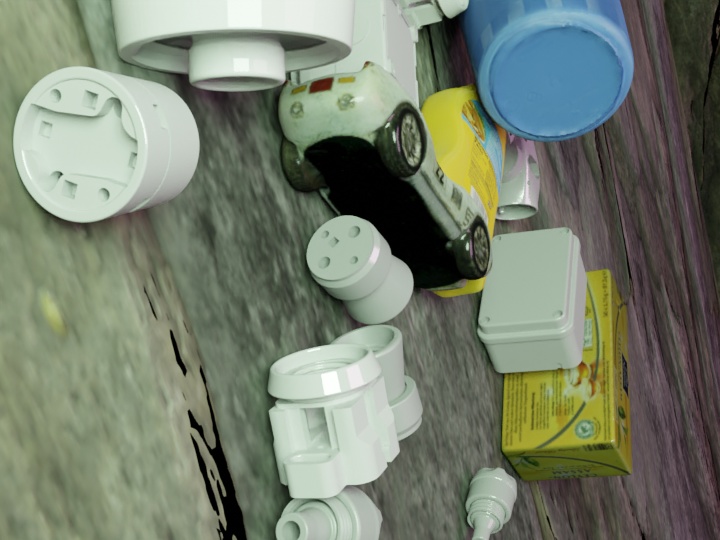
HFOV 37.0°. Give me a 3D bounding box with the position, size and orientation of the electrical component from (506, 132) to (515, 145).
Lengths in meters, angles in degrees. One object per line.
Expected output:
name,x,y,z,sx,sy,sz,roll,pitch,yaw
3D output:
electrical component,0.113,-0.135,0.895,0.081,0.064,0.042,-56,132,-58

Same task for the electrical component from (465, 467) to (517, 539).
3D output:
electrical component,0.093,0.174,0.779,0.035,0.035,0.061,68,29,-29

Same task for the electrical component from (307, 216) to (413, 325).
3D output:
electrical component,0.000,0.000,0.612,0.055,0.045,0.045,48,40,-52

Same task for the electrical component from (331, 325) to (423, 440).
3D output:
electrical component,0.009,0.065,0.610,0.045,0.045,0.055,-53,131,-59

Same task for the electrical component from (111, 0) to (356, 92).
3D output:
electrical component,-0.053,-0.109,0.456,0.108,0.108,0.060,-2,90,-67

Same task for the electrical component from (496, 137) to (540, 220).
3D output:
electrical component,0.125,-0.091,0.934,0.079,0.043,0.077,31,54,-61

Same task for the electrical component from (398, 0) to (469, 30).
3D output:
electrical component,0.045,-0.201,0.772,0.066,0.055,0.048,54,36,-47

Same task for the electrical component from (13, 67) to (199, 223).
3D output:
electrical component,-0.093,-0.047,0.405,0.047,0.055,0.055,-20,101,-70

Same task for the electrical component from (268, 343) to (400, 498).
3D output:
electrical component,-0.015,0.071,0.540,0.078,0.058,0.057,-33,116,-65

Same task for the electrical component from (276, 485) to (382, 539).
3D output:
electrical component,-0.019,0.127,0.528,0.062,0.043,0.043,21,63,-62

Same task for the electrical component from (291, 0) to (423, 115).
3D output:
electrical component,-0.001,-0.124,0.641,0.096,0.061,0.061,34,52,-71

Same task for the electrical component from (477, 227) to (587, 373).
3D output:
electrical component,0.144,0.023,0.895,0.113,0.078,0.057,-75,151,-43
